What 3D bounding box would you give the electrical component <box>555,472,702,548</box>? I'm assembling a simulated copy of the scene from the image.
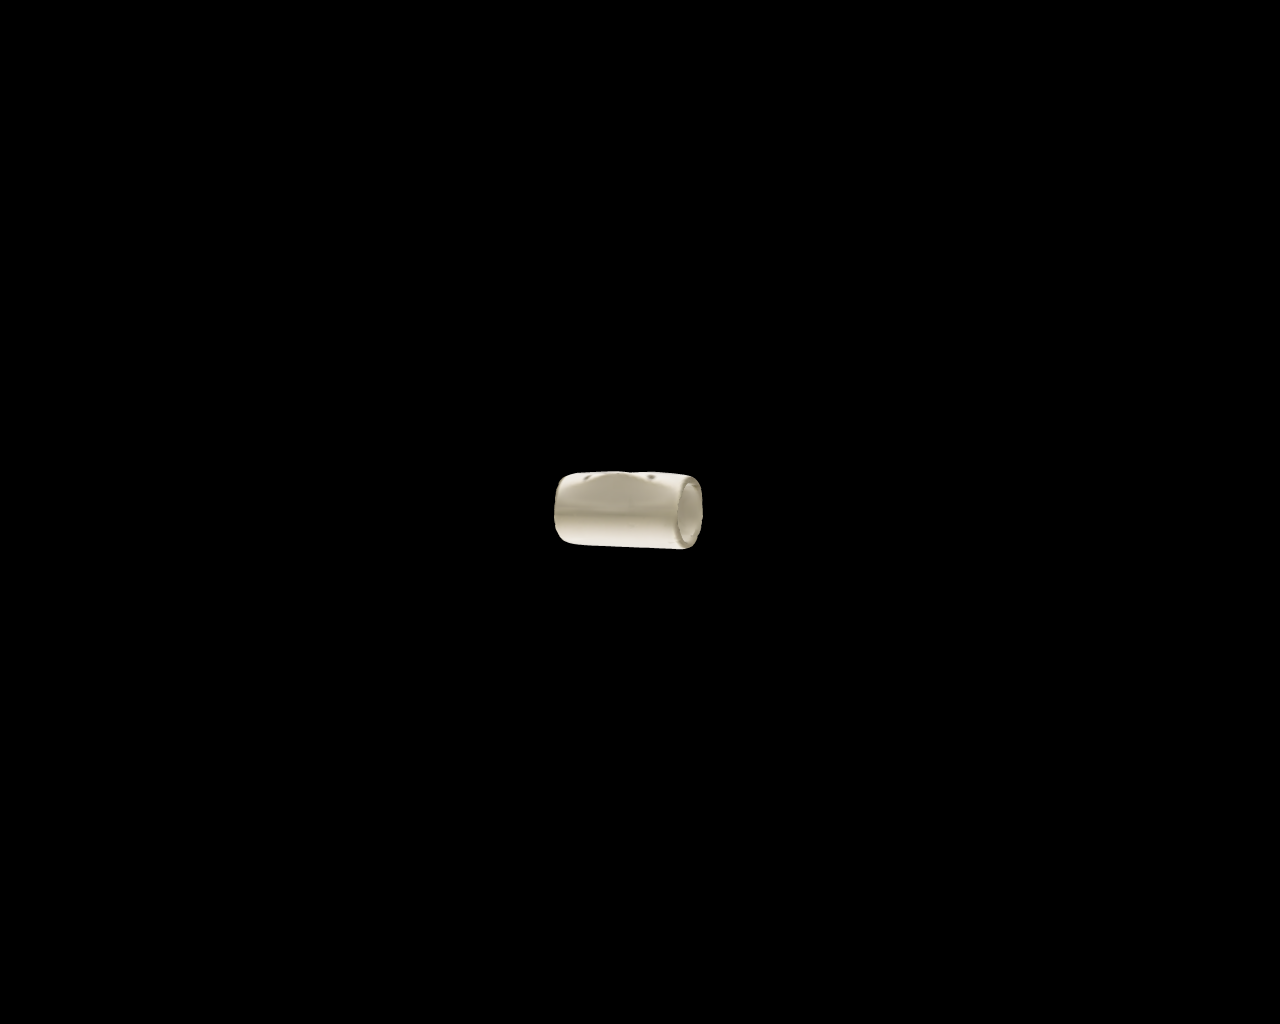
[{"bbox_3d":[0.001,-0.003,0.650,0.077,0.043,0.079,2,4,24],"label":"electrical component"}]
